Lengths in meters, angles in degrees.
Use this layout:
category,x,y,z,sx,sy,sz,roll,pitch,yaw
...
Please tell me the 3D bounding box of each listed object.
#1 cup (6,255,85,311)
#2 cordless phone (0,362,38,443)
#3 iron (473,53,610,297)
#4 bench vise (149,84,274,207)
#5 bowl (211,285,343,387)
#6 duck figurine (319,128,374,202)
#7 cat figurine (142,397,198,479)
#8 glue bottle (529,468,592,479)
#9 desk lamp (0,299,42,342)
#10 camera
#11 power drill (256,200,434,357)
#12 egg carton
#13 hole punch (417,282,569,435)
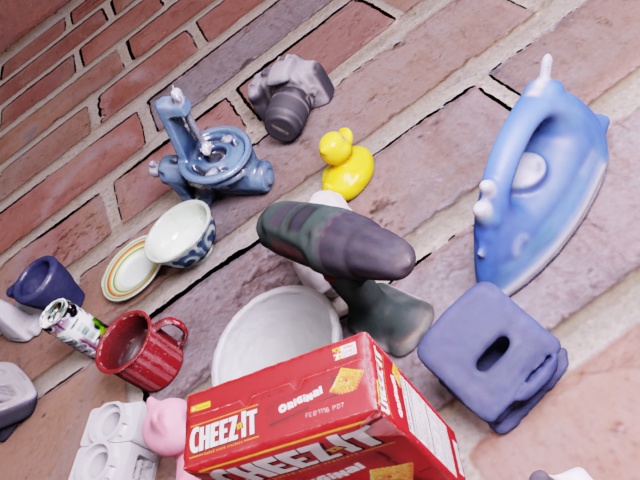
category,x,y,z,sx,sy,sz,roll,pitch,yaw
cup,-0.462,0.092,0.975,0.117,0.095,0.091,-21,46,18
cordless phone,-0.532,0.212,0.854,0.147,0.186,0.094,18,67,42
iron,0.215,-0.067,0.615,0.118,0.142,0.258,14,64,41
bench vise,-0.205,-0.132,0.898,0.207,0.220,0.121,-20,46,19
bowl,-0.038,0.140,0.662,0.167,0.075,0.167,-18,47,21
duck figurine,0.027,-0.113,0.823,0.077,0.086,0.105,8,60,38
cat figurine,-0.156,0.232,0.632,0.067,0.118,0.127,-28,44,12
glue bottle,0.172,0.192,0.403,0.078,0.174,0.037,-38,43,1
desk lamp,-0.574,0.094,0.961,0.117,0.214,0.203,-3,53,32
camera,-0.066,-0.241,0.983,0.142,0.101,0.137,-5,53,31
power drill,0.039,0.036,0.599,0.228,0.209,0.076,22,69,43
egg carton,0.007,0.003,0.751,0.107,0.070,0.150,-36,43,3
hole punch,0.163,0.108,0.540,0.109,0.091,0.100,-45,43,-7
